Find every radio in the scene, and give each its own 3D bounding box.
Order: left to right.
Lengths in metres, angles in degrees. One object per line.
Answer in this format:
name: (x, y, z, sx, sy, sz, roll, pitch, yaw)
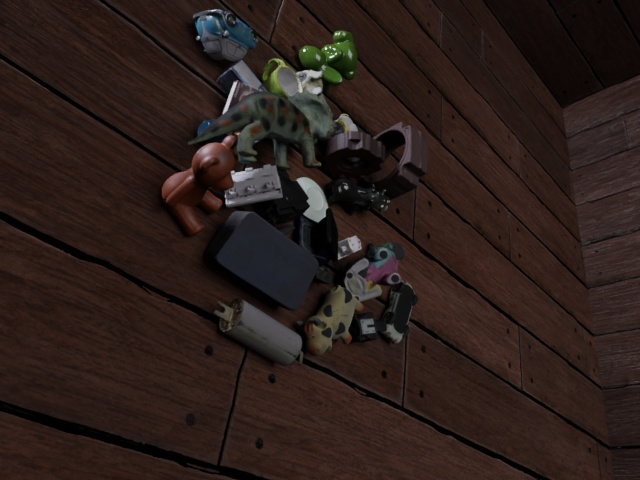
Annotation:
radio: (-0.118, 0.044, 1.147, 0.229, 0.073, 0.131, 38, 74, -32)

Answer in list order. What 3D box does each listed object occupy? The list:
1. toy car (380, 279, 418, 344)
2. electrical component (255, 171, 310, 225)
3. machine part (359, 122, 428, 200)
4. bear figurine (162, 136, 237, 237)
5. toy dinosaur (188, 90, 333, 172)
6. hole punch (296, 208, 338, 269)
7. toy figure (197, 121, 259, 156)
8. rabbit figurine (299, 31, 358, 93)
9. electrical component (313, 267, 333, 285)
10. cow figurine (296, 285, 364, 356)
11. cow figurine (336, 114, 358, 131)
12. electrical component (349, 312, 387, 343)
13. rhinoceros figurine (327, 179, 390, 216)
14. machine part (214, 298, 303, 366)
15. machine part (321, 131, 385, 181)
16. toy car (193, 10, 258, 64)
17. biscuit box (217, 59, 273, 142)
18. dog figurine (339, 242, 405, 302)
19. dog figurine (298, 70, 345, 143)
toy car: (0.220, 0.196, 1.498, 0.073, 0.056, 0.202, 43, 44, -18)
electrical component: (-0.091, -0.101, 1.268, 0.134, 0.058, 0.115, -21, 74, -50)
machine part: (0.208, -0.225, 1.560, 0.087, 0.201, 0.201, 29, 54, -33)
bear figurine: (-0.217, -0.108, 1.048, 0.131, 0.196, 0.120, 51, 40, -21)
toy dinosaur: (-0.109, -0.260, 1.194, 0.404, 0.131, 0.192, 7, 79, -50)
hole punch: (-0.003, -0.004, 1.331, 0.115, 0.092, 0.142, 65, 18, -53)
toy figure: (-0.205, -0.223, 1.217, 0.154, 0.064, 0.057, 18, 96, -47)
rabbit figurine: (0.015, -0.517, 1.577, 0.170, 0.121, 0.159, -12, 89, -31)
electrical component: (-0.011, 0.074, 1.293, 0.102, 0.078, 0.045, 28, 75, -33)
cow figurine: (0.021, 0.188, 1.261, 0.127, 0.086, 0.195, 53, 44, -25)
cow figurine: (0.093, -0.284, 1.570, 0.167, 0.068, 0.098, 58, 35, -12)
electrical component: (0.117, 0.222, 1.376, 0.119, 0.048, 0.075, 0, 74, -48)
rhinoceros figurine: (0.107, -0.122, 1.475, 0.190, 0.112, 0.073, 16, 59, -34)
machine part: (-0.120, 0.191, 1.110, 0.243, 0.079, 0.079, 36, 49, -30)
machine part: (0.088, -0.225, 1.458, 0.179, 0.179, 0.056, 23, 59, -40)
toy car: (-0.229, -0.476, 1.287, 0.161, 0.109, 0.103, 14, 86, -56)
biscuit box: (-0.156, -0.338, 1.320, 0.202, 0.063, 0.059, 49, 43, -22)
dog figurine: (0.141, 0.073, 1.440, 0.108, 0.191, 0.219, 59, 7, -5)
dog figurine: (-0.007, -0.355, 1.481, 0.190, 0.121, 0.172, 50, 32, -46)
